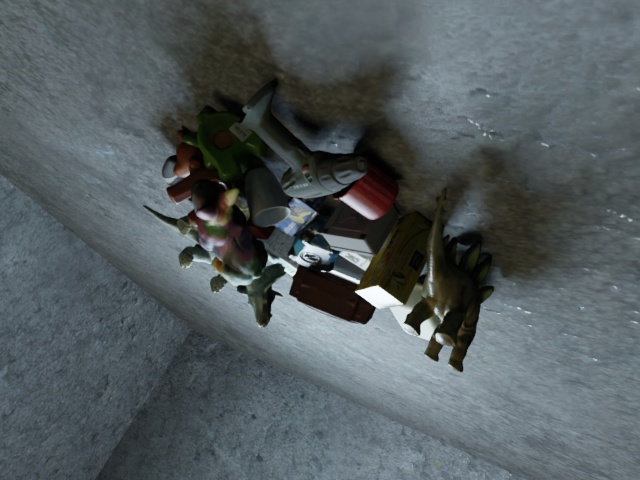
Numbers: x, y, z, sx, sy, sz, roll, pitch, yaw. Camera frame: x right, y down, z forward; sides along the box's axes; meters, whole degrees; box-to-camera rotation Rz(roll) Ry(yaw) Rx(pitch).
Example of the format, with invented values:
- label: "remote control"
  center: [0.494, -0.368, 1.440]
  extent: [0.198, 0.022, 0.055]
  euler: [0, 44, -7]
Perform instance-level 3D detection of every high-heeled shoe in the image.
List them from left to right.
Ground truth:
- label: "high-heeled shoe"
  center: [-0.297, -0.118, 1.306]
  extent: [0.145, 0.086, 0.248]
  euler: [49, 178, 8]

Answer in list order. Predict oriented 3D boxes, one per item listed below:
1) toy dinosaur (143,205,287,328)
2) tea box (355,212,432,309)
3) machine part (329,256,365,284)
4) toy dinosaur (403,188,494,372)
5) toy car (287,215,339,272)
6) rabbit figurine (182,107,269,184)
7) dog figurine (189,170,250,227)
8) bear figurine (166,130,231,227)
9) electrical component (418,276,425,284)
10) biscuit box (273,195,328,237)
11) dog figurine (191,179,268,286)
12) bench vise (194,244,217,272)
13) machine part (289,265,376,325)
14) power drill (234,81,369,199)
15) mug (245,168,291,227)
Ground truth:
- label: "toy dinosaur"
  center: [-0.236, 0.029, 1.319]
  extent: [0.405, 0.131, 0.192]
  euler: [45, -162, 10]
- label: "tea box"
  center: [0.147, 0.040, 1.008]
  extent: [0.068, 0.169, 0.098]
  euler: [35, 159, -12]
- label: "machine part"
  center: [0.052, 0.049, 1.266]
  extent: [0.243, 0.079, 0.079]
  euler: [22, 156, 22]
- label: "toy dinosaur"
  center: [0.238, 0.099, 0.982]
  extent: [0.105, 0.198, 0.470]
  euler: [18, 156, 29]
- label: "toy car"
  center: [-0.002, -0.004, 1.184]
  extent: [0.109, 0.103, 0.161]
  euler: [19, 149, -3]
- label: "rabbit figurine"
  center: [-0.188, -0.175, 1.044]
  extent: [0.159, 0.121, 0.170]
  euler: [34, 172, 2]
- label: "dog figurine"
  center: [-0.204, -0.102, 1.225]
  extent: [0.172, 0.190, 0.121]
  euler: [40, -154, 20]
- label: "bear figurine"
  center: [-0.273, -0.140, 1.143]
  extent: [0.196, 0.132, 0.120]
  euler: [44, 170, 40]
- label: "electrical component"
  center: [0.259, 0.134, 1.219]
  extent: [0.115, 0.058, 0.134]
  euler: [35, 157, -5]
- label: "biscuit box"
  center: [-0.045, -0.068, 1.159]
  extent: [0.059, 0.063, 0.202]
  euler: [34, 157, -7]
- label: "dog figurine"
  center: [-0.177, -0.019, 1.031]
  extent: [0.191, 0.108, 0.219]
  euler: [54, 164, 12]
- label: "bench vise"
  center: [-0.239, 0.053, 1.524]
  extent: [0.240, 0.129, 0.224]
  euler: [41, -178, -24]
- label: "machine part"
  center: [0.039, 0.128, 1.292]
  extent: [0.202, 0.087, 0.201]
  euler: [22, -175, 12]
- label: "power drill"
  center: [-0.036, -0.160, 0.891]
  extent: [0.207, 0.086, 0.232]
  euler: [41, 158, -12]
- label: "mug"
  center: [-0.115, -0.087, 1.102]
  extent: [0.081, 0.107, 0.109]
  euler: [-10, 159, -22]
